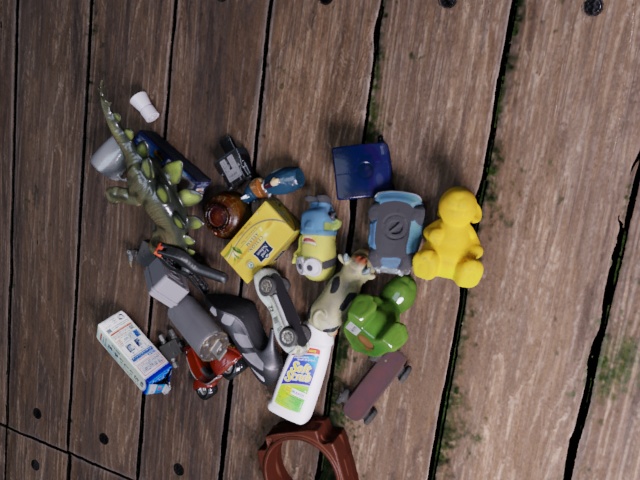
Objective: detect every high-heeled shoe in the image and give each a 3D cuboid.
[{"bbox_3d":[-0.179,0.223,1.226,0.249,0.086,0.145,24,116,35],"label":"high-heeled shoe"}]

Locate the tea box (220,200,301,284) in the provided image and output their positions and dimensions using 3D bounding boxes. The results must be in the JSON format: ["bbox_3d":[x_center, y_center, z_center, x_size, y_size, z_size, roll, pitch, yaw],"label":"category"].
[{"bbox_3d":[-0.127,0.003,1.184,0.098,0.068,0.169,46,110,11],"label":"tea box"}]

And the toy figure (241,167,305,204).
[{"bbox_3d":[-0.106,-0.117,1.164,0.155,0.064,0.058,-13,56,27],"label":"toy figure"}]

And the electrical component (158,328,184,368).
[{"bbox_3d":[-0.367,0.270,1.340,0.063,0.021,0.094,-28,85,22],"label":"electrical component"}]

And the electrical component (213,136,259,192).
[{"bbox_3d":[-0.194,-0.176,1.201,0.075,0.048,0.119,-25,89,22],"label":"electrical component"}]

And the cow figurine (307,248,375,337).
[{"bbox_3d":[0.046,0.099,1.089,0.085,0.127,0.195,35,83,12],"label":"cow figurine"}]

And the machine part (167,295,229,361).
[{"bbox_3d":[-0.281,0.199,1.232,0.243,0.079,0.079,36,110,42],"label":"machine part"}]

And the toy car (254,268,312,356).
[{"bbox_3d":[-0.079,0.151,1.137,0.056,0.073,0.202,-31,74,23],"label":"toy car"}]

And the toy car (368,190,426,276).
[{"bbox_3d":[0.153,-0.012,1.048,0.109,0.103,0.161,4,88,19],"label":"toy car"}]

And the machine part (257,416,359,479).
[{"bbox_3d":[-0.028,0.507,1.197,0.202,0.087,0.201,-14,92,24],"label":"machine part"}]

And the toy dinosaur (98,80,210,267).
[{"bbox_3d":[-0.367,-0.114,1.181,0.199,0.105,0.470,-14,117,40],"label":"toy dinosaur"}]

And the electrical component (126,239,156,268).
[{"bbox_3d":[-0.425,0.045,1.323,0.102,0.045,0.078,35,109,14],"label":"electrical component"}]

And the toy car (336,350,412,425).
[{"bbox_3d":[0.114,0.302,1.131,0.089,0.053,0.202,35,112,10],"label":"toy car"}]

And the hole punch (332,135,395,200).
[{"bbox_3d":[0.084,-0.136,1.072,0.116,0.092,0.142,-6,91,19],"label":"hole punch"}]

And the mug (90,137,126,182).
[{"bbox_3d":[-0.484,-0.202,1.298,0.110,0.080,0.107,43,101,18],"label":"mug"}]

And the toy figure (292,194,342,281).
[{"bbox_3d":[0.000,-0.003,1.125,0.082,0.089,0.180,5,90,64],"label":"toy figure"}]

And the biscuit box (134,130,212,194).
[{"bbox_3d":[-0.352,-0.175,1.256,0.203,0.063,0.059,41,110,13],"label":"biscuit box"}]

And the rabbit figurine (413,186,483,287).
[{"bbox_3d":[0.251,-0.022,0.979,0.122,0.162,0.173,12,123,22],"label":"rabbit figurine"}]

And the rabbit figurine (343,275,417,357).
[{"bbox_3d":[0.135,0.148,1.062,0.121,0.170,0.159,36,149,16],"label":"rabbit figurine"}]

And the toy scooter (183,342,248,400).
[{"bbox_3d":[-0.257,0.285,1.271,0.184,0.075,0.135,-41,79,26],"label":"toy scooter"}]
